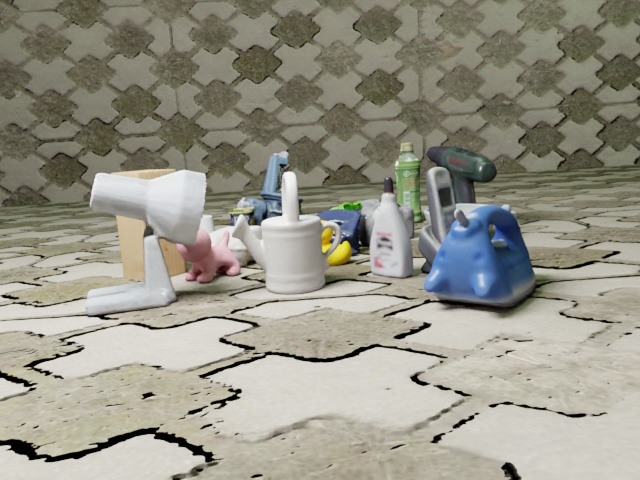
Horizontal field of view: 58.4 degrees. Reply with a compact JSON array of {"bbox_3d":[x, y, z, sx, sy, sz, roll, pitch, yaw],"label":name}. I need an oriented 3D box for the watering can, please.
[{"bbox_3d":[-0.054,-0.015,0.948,0.173,0.194,0.100,-9,11,-28],"label":"watering can"}]

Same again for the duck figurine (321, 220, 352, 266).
[{"bbox_3d":[0.010,0.004,1.136,0.104,0.086,0.078,0,10,19],"label":"duck figurine"}]

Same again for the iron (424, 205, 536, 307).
[{"bbox_3d":[0.254,0.010,0.847,0.118,0.141,0.259,4,13,38],"label":"iron"}]

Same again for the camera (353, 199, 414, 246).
[{"bbox_3d":[0.132,-0.050,1.362,0.143,0.101,0.136,-10,12,-31],"label":"camera"}]

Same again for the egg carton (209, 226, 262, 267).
[{"bbox_3d":[-0.177,0.011,1.214,0.107,0.069,0.150,-1,10,13],"label":"egg carton"}]

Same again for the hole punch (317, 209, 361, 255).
[{"bbox_3d":[0.034,-0.016,1.230,0.108,0.091,0.101,-1,10,18],"label":"hole punch"}]

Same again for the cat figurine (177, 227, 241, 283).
[{"bbox_3d":[-0.213,0.015,1.060,0.067,0.118,0.128,5,13,42],"label":"cat figurine"}]

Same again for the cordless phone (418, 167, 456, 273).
[{"bbox_3d":[0.237,-0.037,0.996,0.093,0.185,0.148,6,14,44],"label":"cordless phone"}]

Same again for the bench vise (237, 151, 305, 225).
[{"bbox_3d":[-0.126,-0.129,1.563,0.121,0.220,0.208,2,11,29],"label":"bench vise"}]

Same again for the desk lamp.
[{"bbox_3d":[-0.276,-0.004,0.914,0.204,0.213,0.117,-7,10,-19],"label":"desk lamp"}]

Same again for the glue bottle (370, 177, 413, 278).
[{"bbox_3d":[0.120,-0.023,0.992,0.077,0.173,0.037,5,13,40],"label":"glue bottle"}]

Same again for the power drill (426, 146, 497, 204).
[{"bbox_3d":[0.348,-0.133,1.447,0.076,0.208,0.228,-9,11,-28],"label":"power drill"}]

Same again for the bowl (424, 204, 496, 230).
[{"bbox_3d":[0.317,-0.036,1.284,0.167,0.075,0.167,-4,10,1],"label":"bowl"}]
